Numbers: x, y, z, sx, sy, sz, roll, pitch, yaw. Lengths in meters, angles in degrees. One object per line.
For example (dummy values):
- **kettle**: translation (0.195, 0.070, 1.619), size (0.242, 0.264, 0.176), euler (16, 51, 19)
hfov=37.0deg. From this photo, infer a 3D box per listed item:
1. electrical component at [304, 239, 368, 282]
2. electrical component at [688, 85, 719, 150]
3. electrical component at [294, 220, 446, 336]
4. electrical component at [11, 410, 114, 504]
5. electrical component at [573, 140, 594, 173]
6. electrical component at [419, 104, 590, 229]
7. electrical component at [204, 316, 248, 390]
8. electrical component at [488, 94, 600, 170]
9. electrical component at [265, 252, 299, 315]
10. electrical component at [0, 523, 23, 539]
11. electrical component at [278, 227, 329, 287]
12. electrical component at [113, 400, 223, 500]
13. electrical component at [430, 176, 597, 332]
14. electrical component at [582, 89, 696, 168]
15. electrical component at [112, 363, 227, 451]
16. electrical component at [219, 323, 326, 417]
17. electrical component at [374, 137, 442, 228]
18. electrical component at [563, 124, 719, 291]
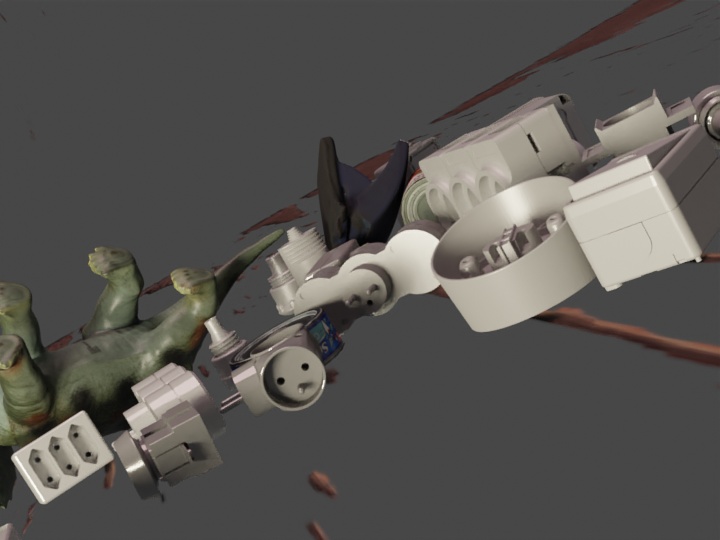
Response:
- **electrical component**: translation (0.000, 0.000, 0.973), size (0.076, 0.047, 0.083), euler (-27, 8, 16)
- **electrical component**: translation (0.253, -0.104, 0.745), size (0.043, 0.043, 0.062), euler (-28, 10, 14)
- **electrical component**: translation (0.007, 0.012, 0.853), size (0.138, 0.052, 0.073), euler (-27, 7, 20)
- **electrical component**: translation (-0.247, 0.155, 0.888), size (0.066, 0.047, 0.077), euler (-33, 1, -23)
- **electrical component**: translation (0.163, -0.080, 0.918), size (0.078, 0.040, 0.040), euler (-32, 8, -17)
- **electrical component**: translation (0.109, -0.062, 0.820), size (0.062, 0.089, 0.150), euler (-32, 8, -15)
- **electrical component**: translation (-0.108, 0.067, 0.889), size (0.035, 0.061, 0.035), euler (-29, 8, 5)
- **electrical component**: translation (0.146, -0.100, 0.967), size (0.113, 0.078, 0.057), euler (-32, 11, -15)
- **electrical component**: translation (-0.074, 0.012, 1.104), size (0.048, 0.062, 0.048), euler (-29, 8, 5)
- **electrical component**: translation (-0.207, 0.186, 0.528), size (0.109, 0.056, 0.109), euler (-32, 8, -13)
- **electrical component**: translation (-0.047, -0.005, 1.047), size (0.043, 0.081, 0.043), euler (-29, 8, 5)
- **electrical component**: translation (-0.126, 0.117, 0.696), size (0.055, 0.048, 0.066), euler (-27, 14, -15)
- **electrical component**: translation (0.094, -0.009, 0.639), size (0.099, 0.064, 0.099), euler (-29, 8, 4)
- **electrical component**: translation (0.196, -0.083, 0.738), size (0.081, 0.063, 0.042), euler (-27, 10, 20)
- **electrical component**: translation (-0.151, 0.112, 0.797), size (0.074, 0.052, 0.138), euler (-32, 8, -16)
- **electrical component**: translation (-0.062, 0.075, 0.741), size (0.079, 0.044, 0.077), euler (-30, 8, 0)
- **electrical component**: translation (0.061, -0.096, 1.170), size (0.061, 0.096, 0.062), euler (-21, 12, 46)
- **electrical component**: translation (0.165, -0.042, 0.603), size (0.062, 0.061, 0.096), euler (-22, 11, 42)
